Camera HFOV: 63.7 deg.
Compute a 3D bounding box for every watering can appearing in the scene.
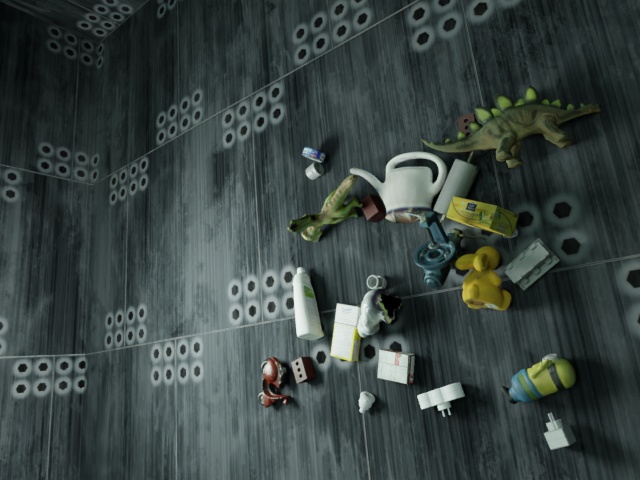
[{"bbox_3d":[0.245,-0.163,1.649,0.346,0.103,0.226,-5,77,37],"label":"watering can"}]

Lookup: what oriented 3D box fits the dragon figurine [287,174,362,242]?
[{"bbox_3d":[0.005,-0.086,1.716,0.244,0.403,0.123,-31,74,-12],"label":"dragon figurine"}]

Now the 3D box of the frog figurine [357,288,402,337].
[{"bbox_3d":[0.163,0.230,1.629,0.157,0.121,0.141,-36,27,39],"label":"frog figurine"}]
